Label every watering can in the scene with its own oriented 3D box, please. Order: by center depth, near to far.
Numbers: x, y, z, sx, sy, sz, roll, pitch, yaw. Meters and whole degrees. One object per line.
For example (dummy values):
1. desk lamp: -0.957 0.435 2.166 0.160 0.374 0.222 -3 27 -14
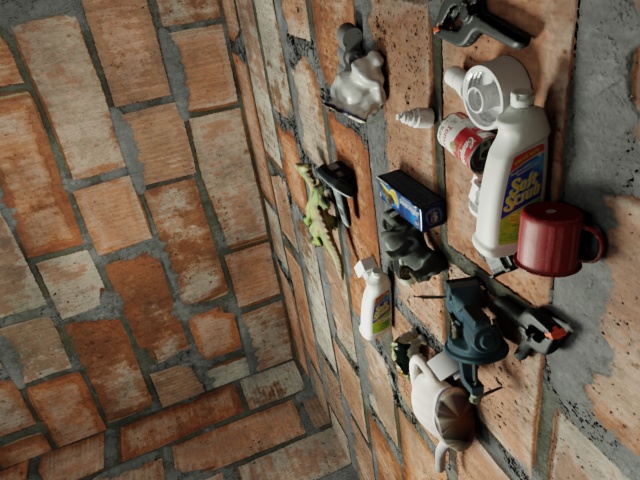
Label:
1. watering can: 0.310 0.462 1.301 0.104 0.346 0.224 -17 5 -14

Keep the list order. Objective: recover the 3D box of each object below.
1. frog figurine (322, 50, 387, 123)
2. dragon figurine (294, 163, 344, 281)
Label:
1. frog figurine: 0.097 -0.363 1.198 0.139 0.157 0.123 37 21 34
2. dragon figurine: 0.005 -0.086 1.700 0.122 0.418 0.238 -22 -26 -5
